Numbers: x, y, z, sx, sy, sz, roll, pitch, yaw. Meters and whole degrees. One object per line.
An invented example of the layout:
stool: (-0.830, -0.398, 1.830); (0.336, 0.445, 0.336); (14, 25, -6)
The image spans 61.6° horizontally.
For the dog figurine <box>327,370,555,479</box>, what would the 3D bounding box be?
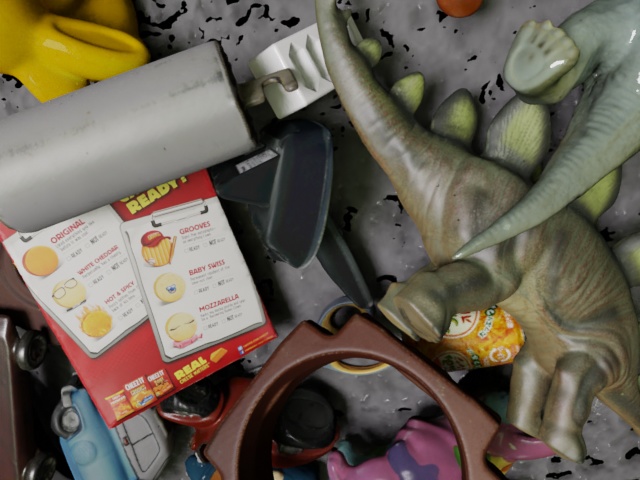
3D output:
dog figurine: (0.123, 0.228, 0.495); (0.219, 0.108, 0.191); (-16, 69, 9)

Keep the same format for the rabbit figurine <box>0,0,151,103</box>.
rabbit figurine: (-0.211, -0.151, 0.390); (0.122, 0.173, 0.162); (-43, 95, 17)

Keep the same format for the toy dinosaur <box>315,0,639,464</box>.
toy dinosaur: (0.133, -0.001, 0.401); (0.471, 0.105, 0.198); (43, 80, -13)

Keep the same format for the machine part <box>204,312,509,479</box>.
machine part: (0.028, 0.176, 0.427); (0.201, 0.087, 0.201); (36, 85, 19)

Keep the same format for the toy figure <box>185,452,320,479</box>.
toy figure: (-0.078, 0.266, 0.593); (0.155, 0.058, 0.064); (3, 114, 8)

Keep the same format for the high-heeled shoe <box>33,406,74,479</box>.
high-heeled shoe: (-0.305, 0.229, 0.628); (0.248, 0.086, 0.145); (24, 82, -19)

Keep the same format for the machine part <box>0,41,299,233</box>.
machine part: (-0.132, -0.068, 0.357); (0.243, 0.079, 0.079); (-22, 107, 0)

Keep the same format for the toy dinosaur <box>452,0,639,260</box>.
toy dinosaur: (0.236, -0.145, 0.315); (0.404, 0.192, 0.131); (-52, 54, 27)

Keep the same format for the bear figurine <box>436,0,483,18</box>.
bear figurine: (0.138, -0.249, 0.339); (0.120, 0.132, 0.196); (46, 129, -8)

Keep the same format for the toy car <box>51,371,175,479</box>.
toy car: (-0.211, 0.211, 0.580); (0.103, 0.109, 0.161); (-17, 97, -8)

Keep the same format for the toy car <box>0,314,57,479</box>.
toy car: (-0.317, 0.164, 0.540); (0.089, 0.053, 0.202); (5, 103, 8)

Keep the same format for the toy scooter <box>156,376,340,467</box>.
toy scooter: (-0.078, 0.194, 0.555); (0.184, 0.075, 0.135); (15, 136, -10)

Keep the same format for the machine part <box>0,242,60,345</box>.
machine part: (-0.261, 0.021, 0.529); (0.179, 0.056, 0.179); (3, 113, 7)

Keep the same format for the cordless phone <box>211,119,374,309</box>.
cordless phone: (0.000, -0.001, 0.430); (0.089, 0.147, 0.184); (-34, 110, -3)
